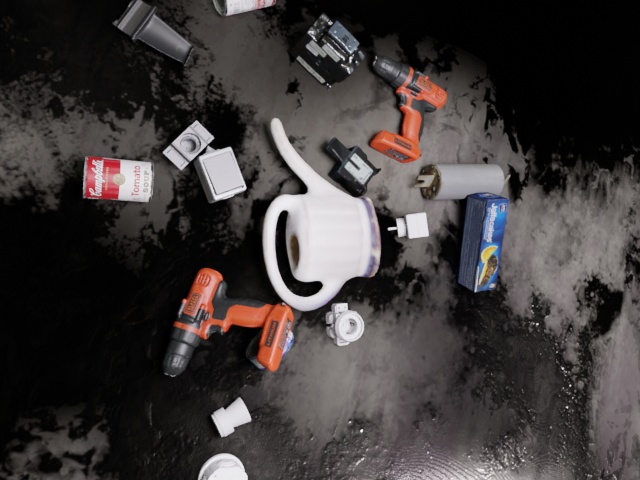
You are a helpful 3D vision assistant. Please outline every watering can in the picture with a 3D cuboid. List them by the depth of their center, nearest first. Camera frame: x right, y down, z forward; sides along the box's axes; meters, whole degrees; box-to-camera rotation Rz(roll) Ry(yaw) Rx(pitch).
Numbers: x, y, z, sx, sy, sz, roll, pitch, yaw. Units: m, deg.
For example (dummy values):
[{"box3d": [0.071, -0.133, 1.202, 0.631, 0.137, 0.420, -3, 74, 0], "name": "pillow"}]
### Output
[{"box3d": [0.003, -0.048, 0.946, 0.224, 0.103, 0.349, 0, 86, -24], "name": "watering can"}]
